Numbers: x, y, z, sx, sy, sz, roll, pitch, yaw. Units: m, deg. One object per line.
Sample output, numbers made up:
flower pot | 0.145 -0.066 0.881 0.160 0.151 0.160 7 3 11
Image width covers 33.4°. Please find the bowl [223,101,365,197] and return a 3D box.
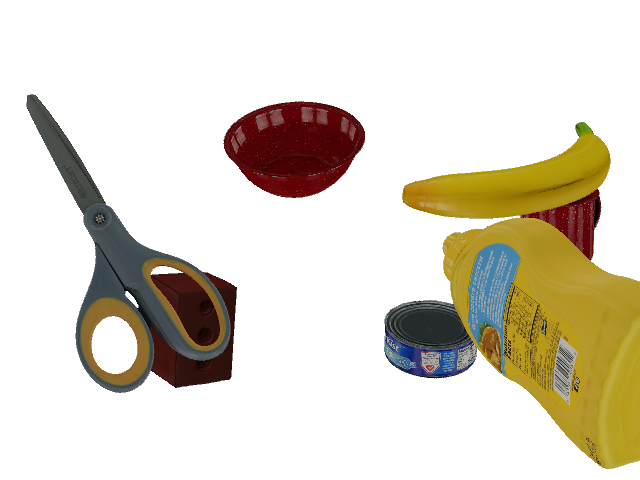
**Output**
bowl | -0.029 -0.097 1.228 0.162 0.055 0.162 -2 37 1

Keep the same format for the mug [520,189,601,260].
mug | 0.280 -0.021 1.228 0.117 0.081 0.093 -21 26 -34

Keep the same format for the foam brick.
foam brick | -0.102 0.068 0.839 0.052 0.078 0.051 -4 14 -34

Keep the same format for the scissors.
scissors | -0.139 0.007 0.628 0.202 0.096 0.016 42 -15 12

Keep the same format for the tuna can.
tuna can | 0.100 0.089 0.968 0.086 0.034 0.086 1 26 0

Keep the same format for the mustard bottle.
mustard bottle | 0.126 0.041 0.618 0.058 0.096 0.192 -11 28 -22

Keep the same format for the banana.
banana | 0.156 -0.045 0.806 0.197 0.037 0.070 -18 28 -31
